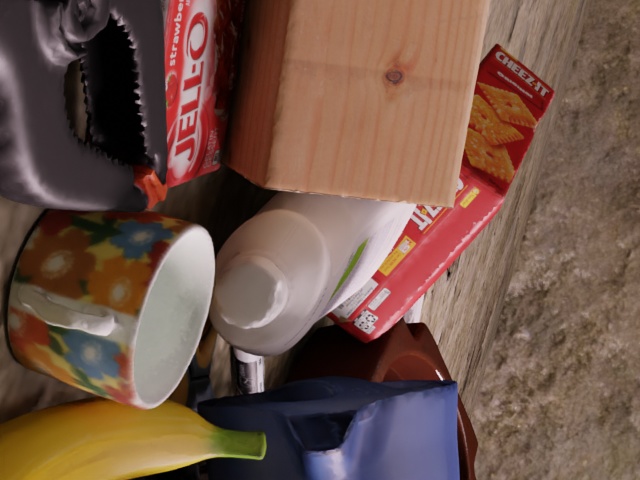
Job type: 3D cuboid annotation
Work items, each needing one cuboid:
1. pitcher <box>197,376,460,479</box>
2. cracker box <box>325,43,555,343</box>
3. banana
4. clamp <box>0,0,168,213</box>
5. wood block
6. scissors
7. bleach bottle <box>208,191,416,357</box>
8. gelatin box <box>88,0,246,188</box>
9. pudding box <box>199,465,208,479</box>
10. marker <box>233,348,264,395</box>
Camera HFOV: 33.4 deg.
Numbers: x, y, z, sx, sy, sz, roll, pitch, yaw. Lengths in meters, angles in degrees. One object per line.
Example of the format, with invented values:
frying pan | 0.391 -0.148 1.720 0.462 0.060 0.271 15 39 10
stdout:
pitcher | 0.014 0.191 0.547 0.148 0.145 0.243 -1 84 -44
cracker box | 0.087 -0.039 0.801 0.164 0.072 0.213 -51 180 34
banana | -0.094 0.082 0.384 0.197 0.070 0.037 -8 95 -64
clamp | -0.082 -0.082 0.318 0.210 0.036 0.164 68 40 -61
wood block | 0.019 -0.126 0.458 0.090 0.090 0.206 -145 -118 -67
scissors | -0.072 0.097 0.570 0.096 0.016 0.202 -62 164 -46
bleach bottle | -0.004 0.001 0.569 0.103 0.068 0.250 -61 174 12
gelatin box | -0.060 -0.066 0.431 0.073 0.030 0.089 -34 137 -68
pudding box | -0.039 0.183 0.631 0.090 0.039 0.113 18 61 -79
marker | -0.044 0.101 0.679 0.020 0.020 0.121 -60 159 -44
